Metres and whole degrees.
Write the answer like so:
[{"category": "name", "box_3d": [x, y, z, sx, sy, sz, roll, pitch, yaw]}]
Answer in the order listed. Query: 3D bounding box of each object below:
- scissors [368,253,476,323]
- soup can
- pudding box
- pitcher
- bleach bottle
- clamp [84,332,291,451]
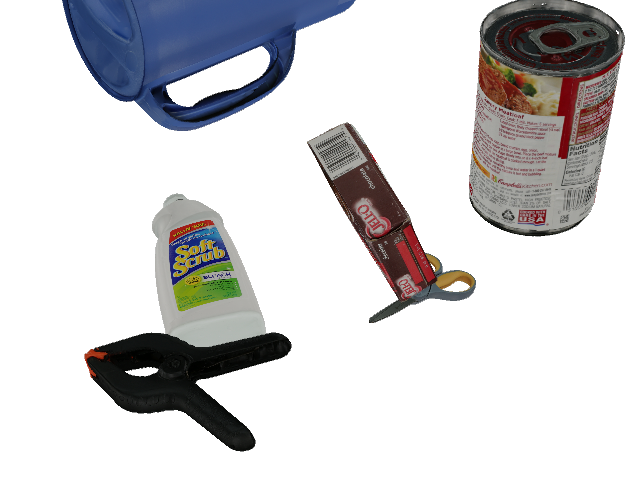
[{"category": "scissors", "box_3d": [0.106, 0.054, 1.293, 0.201, 0.016, 0.096, -9, 40, -39]}, {"category": "soup can", "box_3d": [0.111, -0.061, 0.539, 0.068, 0.102, 0.068, -1, 42, 1]}, {"category": "pudding box", "box_3d": [0.039, -0.021, 0.798, 0.039, 0.113, 0.090, -28, -37, 1]}, {"category": "pitcher", "box_3d": [-0.080, -0.205, 0.899, 0.242, 0.149, 0.145, -25, 44, -30]}, {"category": "bleach bottle", "box_3d": [-0.135, 0.030, 1.122, 0.102, 0.068, 0.251, -12, 38, -13]}, {"category": "clamp", "box_3d": [-0.110, 0.108, 0.896, 0.172, 0.039, 0.120, 15, 38, 18]}]
